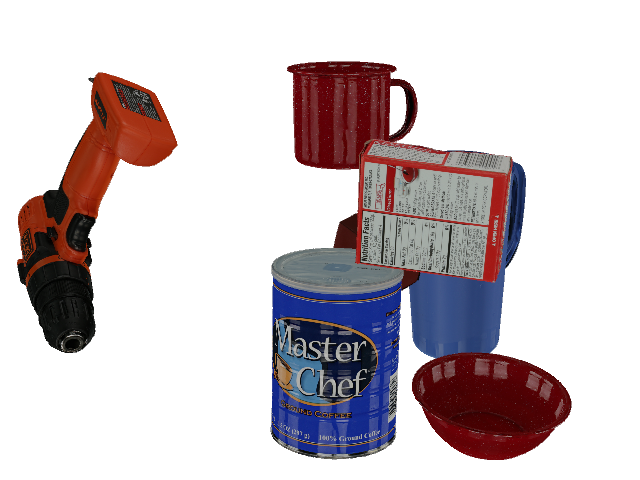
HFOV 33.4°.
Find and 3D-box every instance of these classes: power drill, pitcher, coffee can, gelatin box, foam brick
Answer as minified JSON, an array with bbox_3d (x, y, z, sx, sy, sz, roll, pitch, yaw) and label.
[{"bbox_3d":[-0.185,-0.026,0.858,0.057,0.188,0.184,18,26,-35],"label":"power drill"},{"bbox_3d":[0.174,0.016,1.303,0.149,0.243,0.145,1,23,9],"label":"pitcher"},{"bbox_3d":[0.012,0.086,0.844,0.103,0.140,0.103,1,15,0],"label":"coffee can"},{"bbox_3d":[0.067,-0.018,0.640,0.089,0.073,0.030,8,29,13],"label":"gelatin box"},{"bbox_3d":[0.058,0.011,1.060,0.052,0.051,0.078,-27,50,-36],"label":"foam brick"}]

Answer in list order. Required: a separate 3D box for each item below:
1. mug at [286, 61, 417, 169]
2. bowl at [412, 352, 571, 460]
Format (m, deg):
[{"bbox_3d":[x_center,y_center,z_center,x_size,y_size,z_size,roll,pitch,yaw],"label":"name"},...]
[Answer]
[{"bbox_3d":[0.029,-0.109,0.915,0.117,0.081,0.093,-7,17,-23],"label":"mug"},{"bbox_3d":[0.172,0.177,1.096,0.162,0.055,0.162,2,24,-1],"label":"bowl"}]
